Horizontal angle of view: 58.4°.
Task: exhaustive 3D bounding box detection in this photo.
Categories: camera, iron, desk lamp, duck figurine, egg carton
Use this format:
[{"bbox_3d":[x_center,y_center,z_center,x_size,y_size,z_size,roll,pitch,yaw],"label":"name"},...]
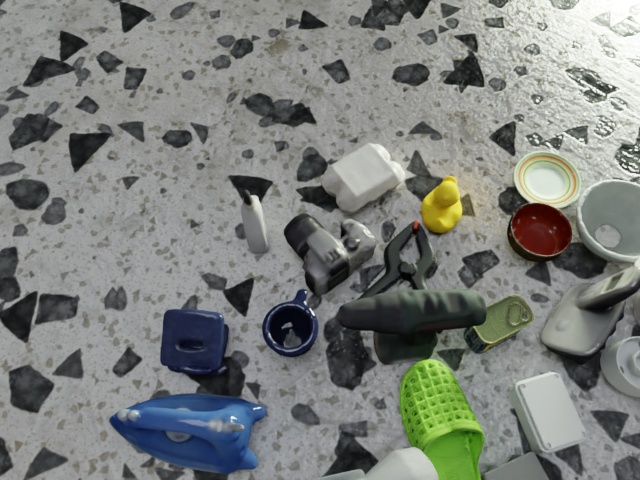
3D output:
[{"bbox_3d":[0.009,0.004,1.032,0.143,0.101,0.136,-36,69,-15],"label":"camera"},{"bbox_3d":[-0.220,0.284,0.880,0.258,0.141,0.118,5,65,3],"label":"iron"},{"bbox_3d":[0.057,0.371,0.795,0.203,0.213,0.118,-11,65,-4],"label":"desk lamp"},{"bbox_3d":[0.233,-0.071,1.074,0.077,0.086,0.104,17,66,9],"label":"duck figurine"},{"bbox_3d":[0.082,-0.119,1.107,0.150,0.069,0.107,-33,68,-14],"label":"egg carton"}]

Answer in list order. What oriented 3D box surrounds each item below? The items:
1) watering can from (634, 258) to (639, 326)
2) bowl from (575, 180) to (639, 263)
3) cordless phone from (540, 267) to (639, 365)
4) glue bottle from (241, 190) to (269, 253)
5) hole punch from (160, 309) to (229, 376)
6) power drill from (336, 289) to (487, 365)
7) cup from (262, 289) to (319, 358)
[{"bbox_3d":[0.598,0.090,0.934,0.172,0.194,0.101,15,66,8],"label":"watering can"},{"bbox_3d":[0.544,-0.023,1.054,0.167,0.075,0.167,0,65,1],"label":"bowl"},{"bbox_3d":[0.446,0.117,0.928,0.094,0.185,0.148,32,69,15],"label":"cordless phone"},{"bbox_3d":[-0.119,-0.043,1.016,0.037,0.173,0.078,-8,65,-3],"label":"glue bottle"},{"bbox_3d":[-0.209,0.173,0.960,0.108,0.091,0.101,4,65,3],"label":"hole punch"},{"bbox_3d":[0.139,0.135,0.909,0.229,0.208,0.075,-9,65,-3],"label":"power drill"},{"bbox_3d":[-0.044,0.148,0.968,0.091,0.095,0.118,14,66,7],"label":"cup"}]
